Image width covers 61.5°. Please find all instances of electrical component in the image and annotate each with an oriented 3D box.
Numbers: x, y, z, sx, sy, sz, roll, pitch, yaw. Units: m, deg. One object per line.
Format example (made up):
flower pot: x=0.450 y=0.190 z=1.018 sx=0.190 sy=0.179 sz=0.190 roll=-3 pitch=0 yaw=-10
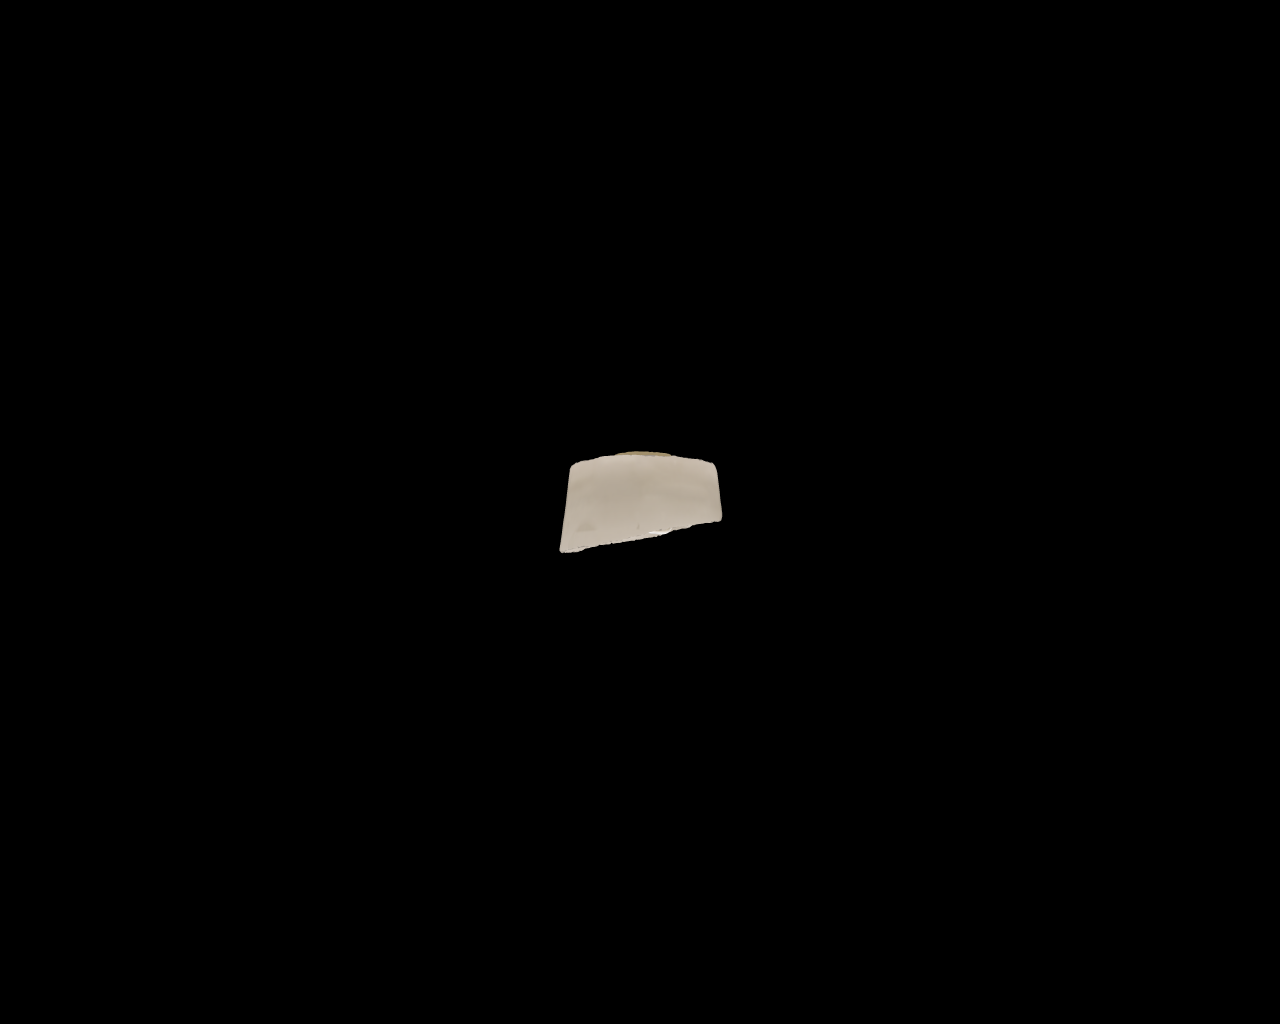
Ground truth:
electrical component: x=0.001 y=-0.003 z=0.650 sx=0.099 sy=0.064 sz=0.099 roll=0 pitch=-9 yaw=0
